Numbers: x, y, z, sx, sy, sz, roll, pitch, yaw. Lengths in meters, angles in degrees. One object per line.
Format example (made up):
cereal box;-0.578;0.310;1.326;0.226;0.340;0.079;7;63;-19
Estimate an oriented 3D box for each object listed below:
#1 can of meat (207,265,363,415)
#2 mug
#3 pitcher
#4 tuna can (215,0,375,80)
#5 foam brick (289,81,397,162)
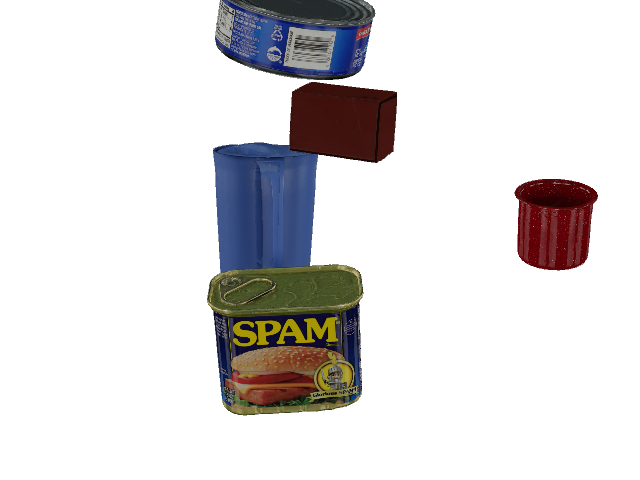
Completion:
can of meat;-0.022;0.067;0.718;0.102;0.084;0.057;-3;26;0
mug;0.279;-0.021;1.243;0.093;0.081;0.117;20;33;40
pitcher;-0.070;-0.001;1.356;0.145;0.243;0.148;10;15;37
tuna can;-0.015;-0.118;0.589;0.086;0.034;0.086;9;25;-4
foam brick;0.019;-0.098;0.882;0.078;0.051;0.053;10;20;18
